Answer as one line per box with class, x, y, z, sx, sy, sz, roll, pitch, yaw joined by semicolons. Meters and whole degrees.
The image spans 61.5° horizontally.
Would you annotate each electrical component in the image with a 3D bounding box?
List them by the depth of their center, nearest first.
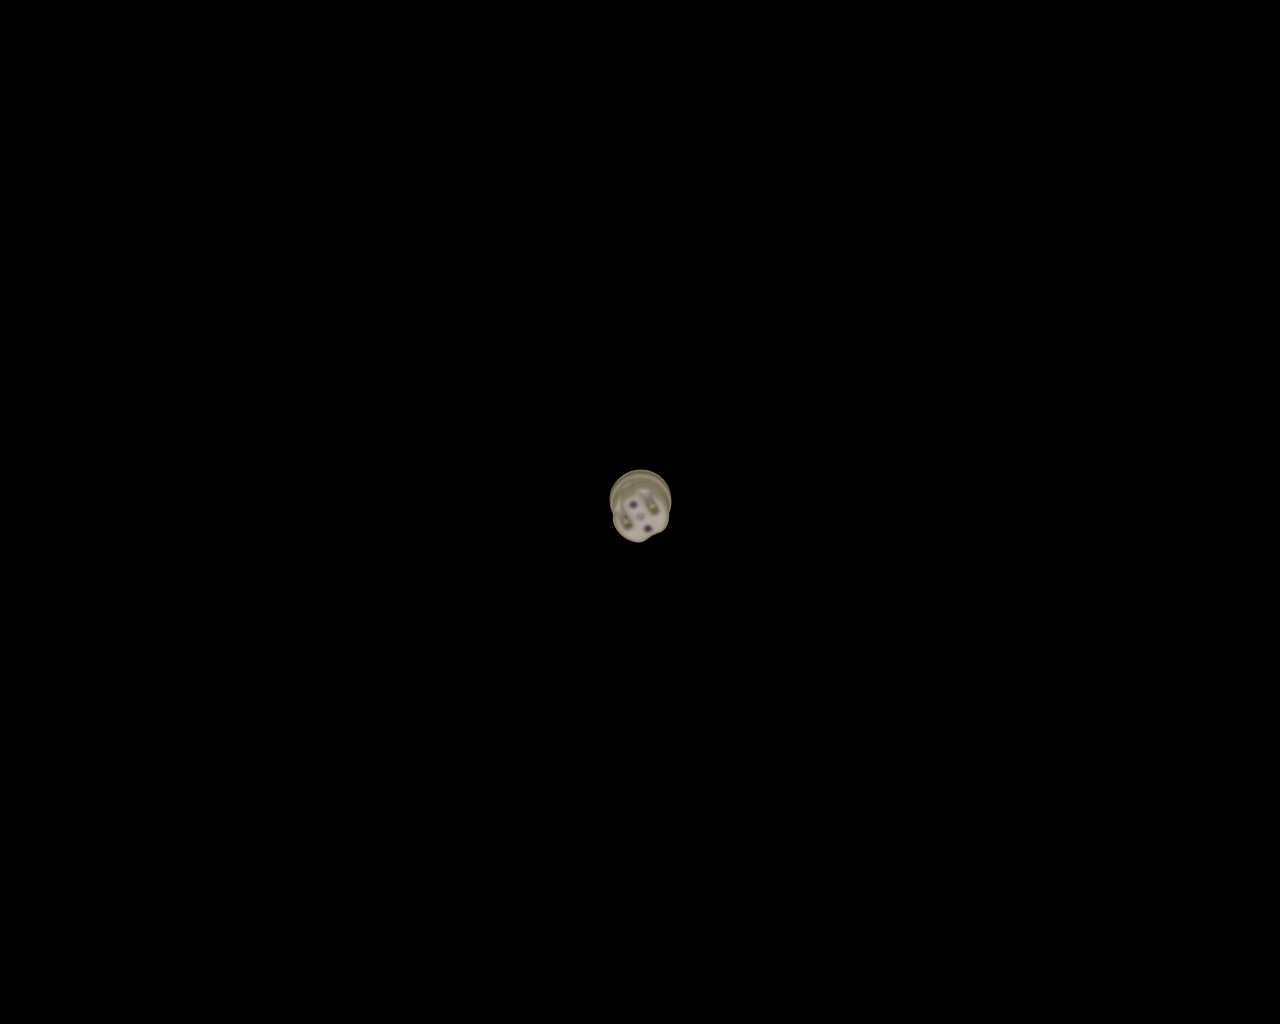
electrical component;0.001;-0.003;0.650;0.040;0.040;0.046;0;16;0
